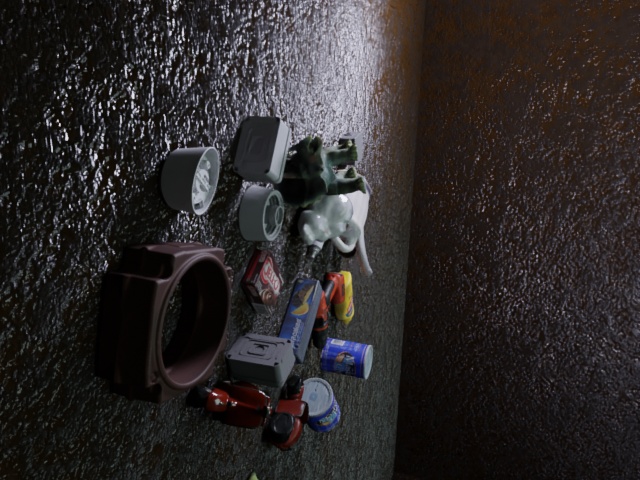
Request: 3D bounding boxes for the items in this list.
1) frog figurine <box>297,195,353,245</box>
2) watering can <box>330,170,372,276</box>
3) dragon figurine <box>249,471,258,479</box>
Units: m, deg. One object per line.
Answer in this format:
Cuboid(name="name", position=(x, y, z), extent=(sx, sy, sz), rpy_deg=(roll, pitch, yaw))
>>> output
Cuboid(name="frog figurine", position=(0.004, -0.063, 1.254), extent=(0.137, 0.121, 0.162), rpy_deg=(61, 34, -3))
Cuboid(name="watering can", position=(0.092, -0.057, 1.494), extent=(0.341, 0.104, 0.229), rpy_deg=(51, 47, -47))
Cuboid(name="dragon figurine", position=(-0.069, 0.593, 1.053), extent=(0.409, 0.243, 0.122), rpy_deg=(8, 94, -74))
